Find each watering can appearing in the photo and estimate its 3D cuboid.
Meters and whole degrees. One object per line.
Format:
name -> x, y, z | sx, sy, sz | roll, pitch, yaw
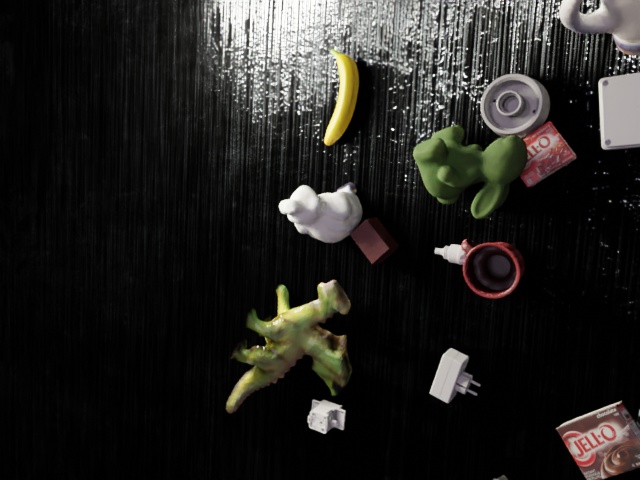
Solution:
watering can -> 0.493, -0.367, 0.665 | 0.344, 0.223, 0.106 | -27, 64, 28

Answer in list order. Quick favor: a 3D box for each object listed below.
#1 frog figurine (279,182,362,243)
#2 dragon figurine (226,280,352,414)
frog figurine -> 0.003, -0.051, 1.015 | 0.136, 0.160, 0.123 | -14, 89, 32
dragon figurine -> -0.051, 0.253, 1.106 | 0.244, 0.123, 0.405 | 25, 107, 20
